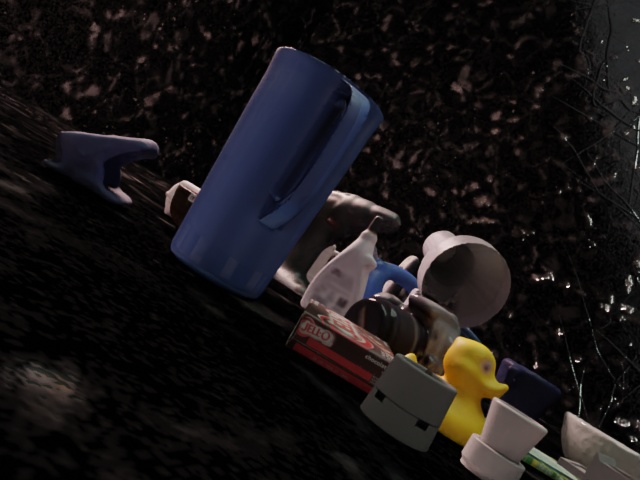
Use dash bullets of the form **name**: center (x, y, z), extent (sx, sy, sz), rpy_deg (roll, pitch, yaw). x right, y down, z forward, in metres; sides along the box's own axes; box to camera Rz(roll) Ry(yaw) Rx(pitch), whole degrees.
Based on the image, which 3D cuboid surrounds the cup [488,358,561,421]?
- **cup**: center (0.279, 0.229, 0.824), extent (0.091, 0.095, 0.118), rpy_deg (30, -2, 44)

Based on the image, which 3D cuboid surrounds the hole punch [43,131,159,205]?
- **hole punch**: center (-0.257, -0.100, 0.685), extent (0.101, 0.091, 0.108), rpy_deg (32, -1, -8)

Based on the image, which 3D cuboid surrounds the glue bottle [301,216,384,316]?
- **glue bottle**: center (0.046, 0.041, 0.833), extent (0.078, 0.173, 0.037), rpy_deg (31, -2, 19)

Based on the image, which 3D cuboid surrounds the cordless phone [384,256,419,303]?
- **cordless phone**: center (0.156, 0.112, 1.203), extent (0.094, 0.185, 0.147), rpy_deg (32, -1, -11)

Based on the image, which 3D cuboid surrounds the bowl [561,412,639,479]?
- **bowl**: center (0.387, 0.305, 0.758), extent (0.167, 0.075, 0.167), rpy_deg (31, -1, 1)

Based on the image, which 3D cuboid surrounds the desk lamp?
- **desk lamp**: center (0.157, 0.085, 0.824), extent (0.118, 0.213, 0.203), rpy_deg (32, -1, -11)

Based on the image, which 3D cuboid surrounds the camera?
- **camera**: center (0.084, 0.101, 0.648), extent (0.137, 0.101, 0.142), rpy_deg (33, -2, -38)

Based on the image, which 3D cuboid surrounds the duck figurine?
- **duck figurine**: center (0.122, 0.130, 0.529), extent (0.104, 0.086, 0.078), rpy_deg (31, -2, 24)

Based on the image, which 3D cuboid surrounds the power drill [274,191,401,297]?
- **power drill**: center (0.010, 0.004, 1.035), extent (0.228, 0.208, 0.076), rpy_deg (30, -2, 33)

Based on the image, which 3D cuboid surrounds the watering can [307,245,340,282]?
- **watering can**: center (-0.019, 0.002, 1.296), extent (0.174, 0.194, 0.100), rpy_deg (33, -2, -43)

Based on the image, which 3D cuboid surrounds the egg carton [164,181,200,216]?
- **egg carton**: center (-0.199, -0.043, 0.991), extent (0.149, 0.069, 0.108), rpy_deg (31, -2, 34)

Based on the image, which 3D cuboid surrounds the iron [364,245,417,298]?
- **iron**: center (0.136, 0.120, 1.014), extent (0.259, 0.141, 0.118), rpy_deg (32, -2, -29)

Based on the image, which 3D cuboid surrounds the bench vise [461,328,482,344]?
- **bench vise**: center (0.284, 0.168, 1.170), extent (0.121, 0.220, 0.208), rpy_deg (30, -2, 38)
